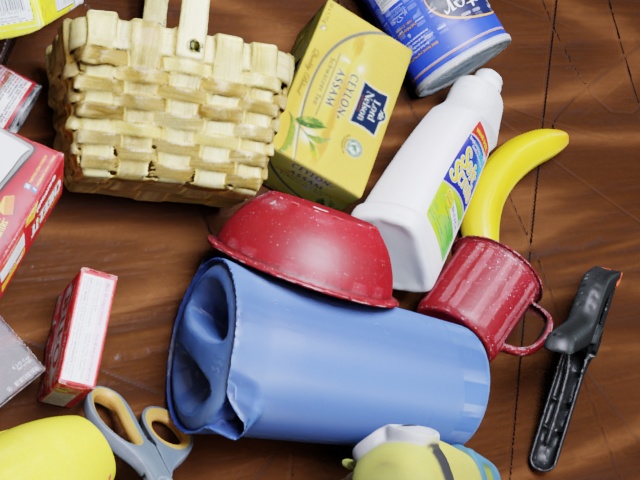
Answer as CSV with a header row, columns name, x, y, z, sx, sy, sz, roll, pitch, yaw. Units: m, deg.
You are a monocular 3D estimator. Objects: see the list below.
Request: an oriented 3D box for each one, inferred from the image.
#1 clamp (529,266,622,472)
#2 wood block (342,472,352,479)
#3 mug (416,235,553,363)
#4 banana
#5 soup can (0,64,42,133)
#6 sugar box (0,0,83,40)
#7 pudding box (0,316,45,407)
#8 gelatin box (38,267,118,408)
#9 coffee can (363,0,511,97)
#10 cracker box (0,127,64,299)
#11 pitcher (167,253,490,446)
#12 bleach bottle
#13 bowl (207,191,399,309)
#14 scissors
name,x,y,z,sx,sy,sz,roll,pitch,yaw
clamp,0.236,0.086,0.970,0.036,0.164,0.209,16,50,21
wood block,0.054,0.292,0.799,0.206,0.091,0.090,50,14,-3
mug,0.147,0.062,0.942,0.117,0.093,0.081,30,62,16
banana,0.182,-0.050,1.037,0.069,0.037,0.197,39,59,-14
soup can,-0.273,-0.115,0.812,0.102,0.069,0.068,31,61,-13
sugar box,-0.235,-0.178,0.784,0.093,0.176,0.048,-9,111,-1
pudding box,-0.268,0.095,0.755,0.090,0.039,0.113,50,58,-2
gelatin box,-0.180,0.073,0.788,0.030,0.073,0.089,16,66,-21
coffee can,0.103,-0.223,1.020,0.102,0.103,0.140,-28,86,-32
cracker box,-0.309,-0.025,0.735,0.213,0.072,0.164,23,60,-2
pitcher,0.007,0.094,0.853,0.242,0.145,0.149,13,79,-26
bleach bottle,0.112,-0.075,0.974,0.250,0.068,0.102,-60,144,-34
bowl,-0.006,0.001,0.848,0.162,0.162,0.055,17,95,-21
scissors,-0.101,0.173,0.758,0.096,0.016,0.202,13,24,-51
